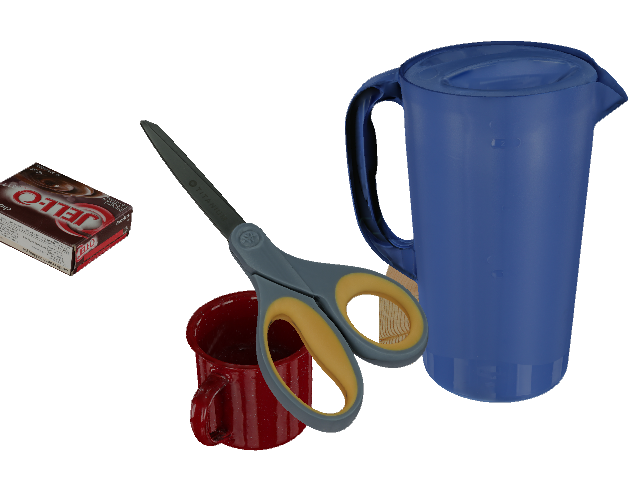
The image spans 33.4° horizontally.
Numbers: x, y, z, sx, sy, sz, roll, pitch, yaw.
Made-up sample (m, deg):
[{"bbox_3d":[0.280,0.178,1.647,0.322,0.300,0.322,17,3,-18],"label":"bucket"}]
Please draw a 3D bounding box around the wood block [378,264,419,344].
[{"bbox_3d":[0.147,0.082,1.637,0.091,0.090,0.206,3,22,10],"label":"wood block"}]

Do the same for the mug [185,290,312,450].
[{"bbox_3d":[-0.053,0.100,0.753,0.093,0.081,0.117,15,35,23],"label":"mug"}]

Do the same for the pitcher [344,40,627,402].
[{"bbox_3d":[0.114,-0.013,0.757,0.144,0.243,0.149,-17,28,-27],"label":"pitcher"}]

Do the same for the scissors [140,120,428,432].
[{"bbox_3d":[-0.016,0.003,0.548,0.096,0.202,0.016,-16,-29,-18],"label":"scissors"}]

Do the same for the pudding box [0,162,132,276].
[{"bbox_3d":[-0.241,-0.021,0.963,0.113,0.039,0.089,22,31,16],"label":"pudding box"}]
